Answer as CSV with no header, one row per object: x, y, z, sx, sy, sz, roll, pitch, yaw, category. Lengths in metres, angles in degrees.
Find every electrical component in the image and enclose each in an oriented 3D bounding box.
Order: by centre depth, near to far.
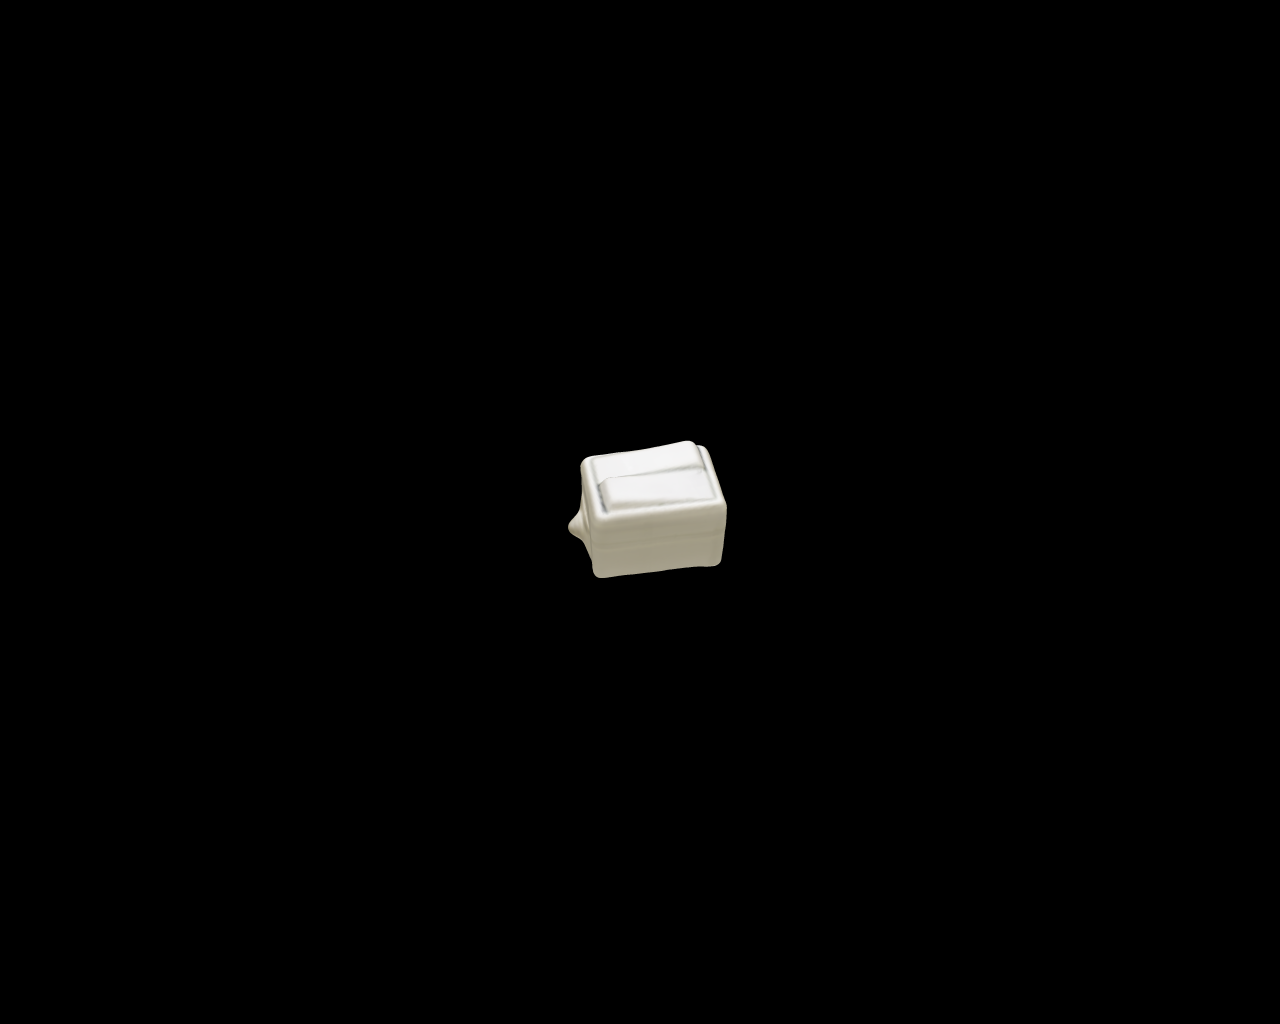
0.001,-0.003,0.650,0.096,0.061,0.062,-6,43,-7,electrical component
